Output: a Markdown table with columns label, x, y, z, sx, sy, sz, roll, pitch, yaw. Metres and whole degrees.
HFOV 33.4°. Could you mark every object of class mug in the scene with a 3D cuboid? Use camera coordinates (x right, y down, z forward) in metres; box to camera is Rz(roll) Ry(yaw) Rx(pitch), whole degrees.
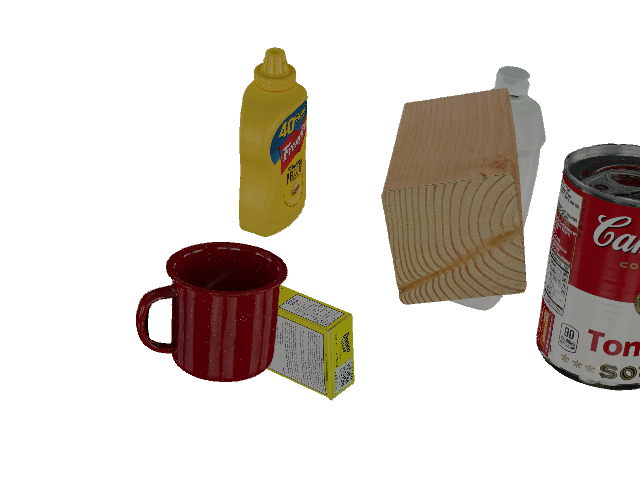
| label | x | y | z | sx | sy | sz | roll | pitch | yaw |
| --- | --- | --- | --- | --- | --- | --- | --- | --- | --- |
| mug | -0.085 | 0.058 | 0.825 | 0.117 | 0.081 | 0.093 | -8 | 27 | -26 |

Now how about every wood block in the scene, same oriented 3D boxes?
| label | x | y | z | sx | sy | sz | roll | pitch | yaw |
| --- | --- | --- | --- | --- | --- | --- | --- | --- | --- |
| wood block | 0.106 | -0.040 | 0.816 | 0.091 | 0.090 | 0.206 | -7 | 23 | 12 |

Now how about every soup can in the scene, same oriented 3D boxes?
| label | x | y | z | sx | sy | sz | roll | pitch | yaw |
| --- | --- | --- | --- | --- | --- | --- | --- | --- | --- |
| soup can | 0.145 | 0.013 | 0.519 | 0.068 | 0.102 | 0.068 | 2 | 27 | -1 |

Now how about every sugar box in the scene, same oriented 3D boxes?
| label | x | y | z | sx | sy | sz | roll | pitch | yaw |
| --- | --- | --- | --- | --- | --- | --- | --- | --- | --- |
| sugar box | -0.045 | 0.096 | 1.150 | 0.176 | 0.093 | 0.048 | 23 | 38 | 36 |

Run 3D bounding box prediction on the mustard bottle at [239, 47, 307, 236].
| label | x | y | z | sx | sy | sz | roll | pitch | yaw |
| --- | --- | --- | --- | --- | --- | --- | --- | --- | --- |
| mustard bottle | -0.047 | -0.105 | 1.076 | 0.058 | 0.192 | 0.096 | 19 | 40 | 21 |

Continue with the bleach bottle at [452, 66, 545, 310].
| label | x | y | z | sx | sy | sz | roll | pitch | yaw |
| --- | --- | --- | --- | --- | --- | --- | --- | --- | --- |
| bleach bottle | 0.157 | -0.054 | 1.048 | 0.103 | 0.251 | 0.068 | 21 | 38 | 20 |
